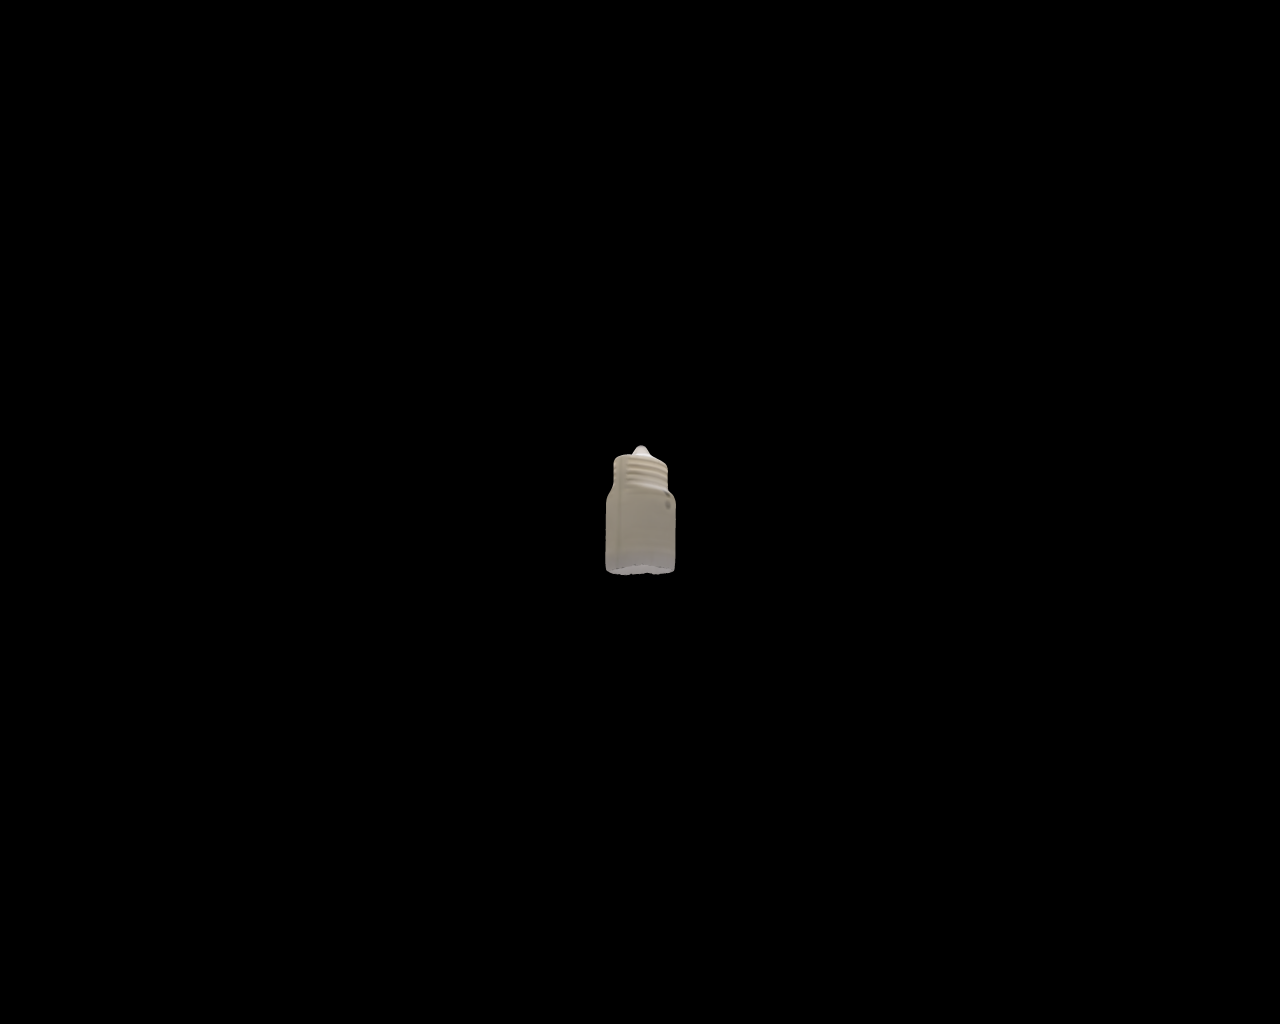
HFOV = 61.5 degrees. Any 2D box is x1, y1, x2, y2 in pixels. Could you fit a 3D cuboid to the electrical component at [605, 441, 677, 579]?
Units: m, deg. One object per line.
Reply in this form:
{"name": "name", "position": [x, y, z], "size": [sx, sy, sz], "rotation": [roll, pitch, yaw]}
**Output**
{"name": "electrical component", "position": [0.001, -0.003, 0.650], "size": [0.043, 0.081, 0.043], "rotation": [0, -11, 0]}
